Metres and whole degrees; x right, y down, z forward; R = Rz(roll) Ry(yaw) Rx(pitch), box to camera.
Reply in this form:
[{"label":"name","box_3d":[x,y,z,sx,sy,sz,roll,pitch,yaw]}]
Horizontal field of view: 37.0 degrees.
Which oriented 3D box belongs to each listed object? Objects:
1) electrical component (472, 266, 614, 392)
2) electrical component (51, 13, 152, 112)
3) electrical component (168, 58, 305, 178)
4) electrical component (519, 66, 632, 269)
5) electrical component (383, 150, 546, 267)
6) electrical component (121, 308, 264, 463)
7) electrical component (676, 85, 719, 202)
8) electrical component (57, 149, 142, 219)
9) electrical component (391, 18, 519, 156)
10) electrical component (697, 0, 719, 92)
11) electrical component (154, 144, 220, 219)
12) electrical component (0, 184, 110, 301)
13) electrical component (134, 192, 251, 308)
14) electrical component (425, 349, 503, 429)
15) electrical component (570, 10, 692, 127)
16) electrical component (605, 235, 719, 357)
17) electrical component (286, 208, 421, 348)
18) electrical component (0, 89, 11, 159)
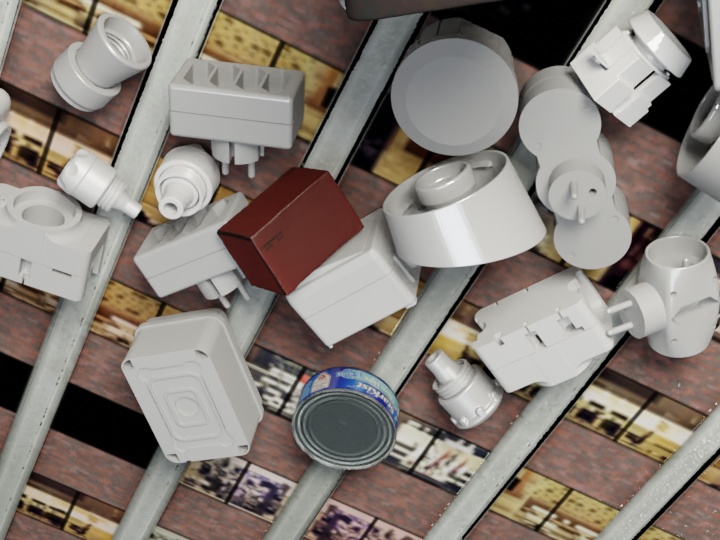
[{"label":"electrical component","box_3d":[0.137,0.047,0.792,0.089,0.050,0.055,-27,115,25]},{"label":"electrical component","box_3d":[-0.175,-0.139,0.725,0.055,0.045,0.045,-34,112,28]},{"label":"electrical component","box_3d":[-0.083,-0.097,0.735,0.083,0.047,0.075,7,124,5]},{"label":"electrical component","box_3d":[0.142,-0.057,0.707,0.052,0.073,0.138,-13,120,17]},{"label":"electrical component","box_3d":[0.068,-0.037,0.722,0.099,0.099,0.064,-17,113,20]},{"label":"electrical component","box_3d":[-0.132,0.092,0.865,0.078,0.057,0.113,-9,121,15]},{"label":"electrical component","box_3d":[0.241,-0.087,0.658,0.064,0.099,0.099,26,124,0]},{"label":"electrical component","box_3d":[-0.188,-0.059,0.787,0.061,0.035,0.035,35,122,-17]},{"label":"electrical component","box_3d":[0.062,-0.119,0.694,0.080,0.051,0.080,5,124,7]},{"label":"electrical component","box_3d":[0.217,-0.171,0.598,0.056,0.108,0.108,-6,122,16]},{"label":"electrical component","box_3d":[-0.125,-0.059,0.759,0.043,0.062,0.043,5,124,7]},{"label":"electrical component","box_3d":[-0.241,-0.025,0.810,0.089,0.050,0.055,19,125,-3]},{"label":"electrical component","box_3d":[-0.109,-0.004,0.802,0.083,0.047,0.075,-20,117,21]},{"label":"electrical component","box_3d":[0.077,0.089,0.836,0.048,0.048,0.062,-37,104,28]},{"label":"electrical component","box_3d":[0.171,-0.127,0.669,0.055,0.048,0.066,-41,139,25]},{"label":"electrical component","box_3d":[0.209,0.025,0.759,0.079,0.043,0.077,-19,123,-12]},{"label":"electrical component","box_3d":[0.000,0.000,0.778,0.096,0.061,0.061,-29,115,25]},{"label":"electrical component","box_3d":[-0.291,-0.093,0.770,0.059,0.053,0.095,28,124,-9]}]
